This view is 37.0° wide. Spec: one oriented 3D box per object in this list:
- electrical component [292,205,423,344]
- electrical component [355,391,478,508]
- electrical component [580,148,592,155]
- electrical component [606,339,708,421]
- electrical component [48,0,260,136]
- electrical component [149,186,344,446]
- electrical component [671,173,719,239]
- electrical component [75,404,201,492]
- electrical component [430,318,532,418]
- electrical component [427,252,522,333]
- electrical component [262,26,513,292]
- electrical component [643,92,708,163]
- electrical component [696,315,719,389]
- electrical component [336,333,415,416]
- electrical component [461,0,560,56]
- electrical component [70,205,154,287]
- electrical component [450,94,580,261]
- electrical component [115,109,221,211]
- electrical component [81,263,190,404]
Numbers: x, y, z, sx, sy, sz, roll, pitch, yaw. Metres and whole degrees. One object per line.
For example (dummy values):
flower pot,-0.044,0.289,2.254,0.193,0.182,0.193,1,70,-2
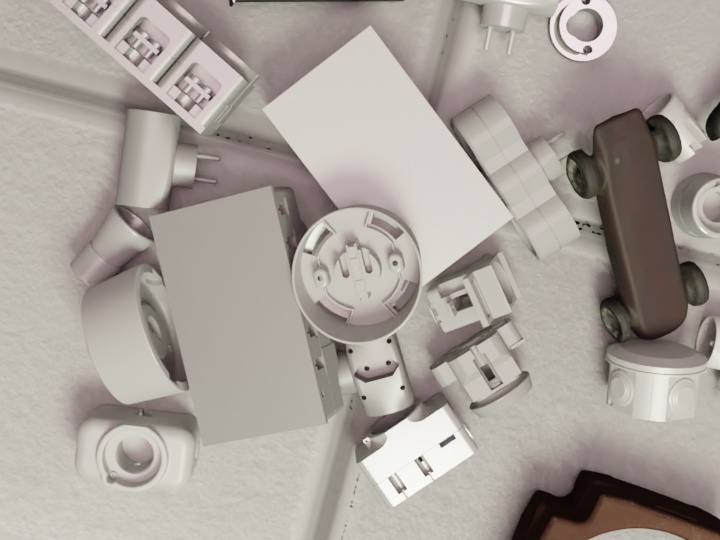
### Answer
electrical component,0.000,0.000,0.815,0.099,0.064,0.099,2,104,8
electrical component,0.044,0.146,0.899,0.089,0.050,0.055,-34,97,2
electrical component,0.210,-0.089,0.886,0.061,0.035,0.035,12,96,0
electrical component,0.242,0.089,0.885,0.080,0.080,0.051,2,102,-2
electrical component,-0.156,-0.178,0.838,0.150,0.089,0.061,41,94,-5
electrical component,-0.087,0.035,0.859,0.105,0.060,0.186,-13,91,17
electrical component,0.291,-0.052,0.885,0.055,0.047,0.055,0,96,-1
electrical component,-0.183,0.147,0.889,0.095,0.059,0.053,7,96,-2
electrical component,0.106,0.085,0.891,0.078,0.058,0.057,-32,93,2
electrical component,0.092,0.019,0.878,0.064,0.081,0.042,-21,97,23
electrical component,0.022,-0.086,0.868,0.105,0.060,0.186,-37,96,3
electrical component,0.257,-0.116,0.882,0.046,0.040,0.040,44,94,-11
electrical component,0.324,0.084,0.903,0.077,0.043,0.079,11,96,-3
electrical component,-0.002,0.083,0.895,0.079,0.043,0.077,-15,96,7
electrical component,0.118,-0.214,0.865,0.077,0.043,0.079,10,96,-3
electrical component,-0.205,-0.015,0.880,0.044,0.044,0.065,43,98,-5
electrical component,0.141,-0.084,0.875,0.074,0.052,0.138,-33,97,2
electrical component,-0.153,-0.086,0.872,0.079,0.043,0.077,7,93,-10
electrical component,-0.182,0.055,0.857,0.060,0.108,0.108,-19,97,6
